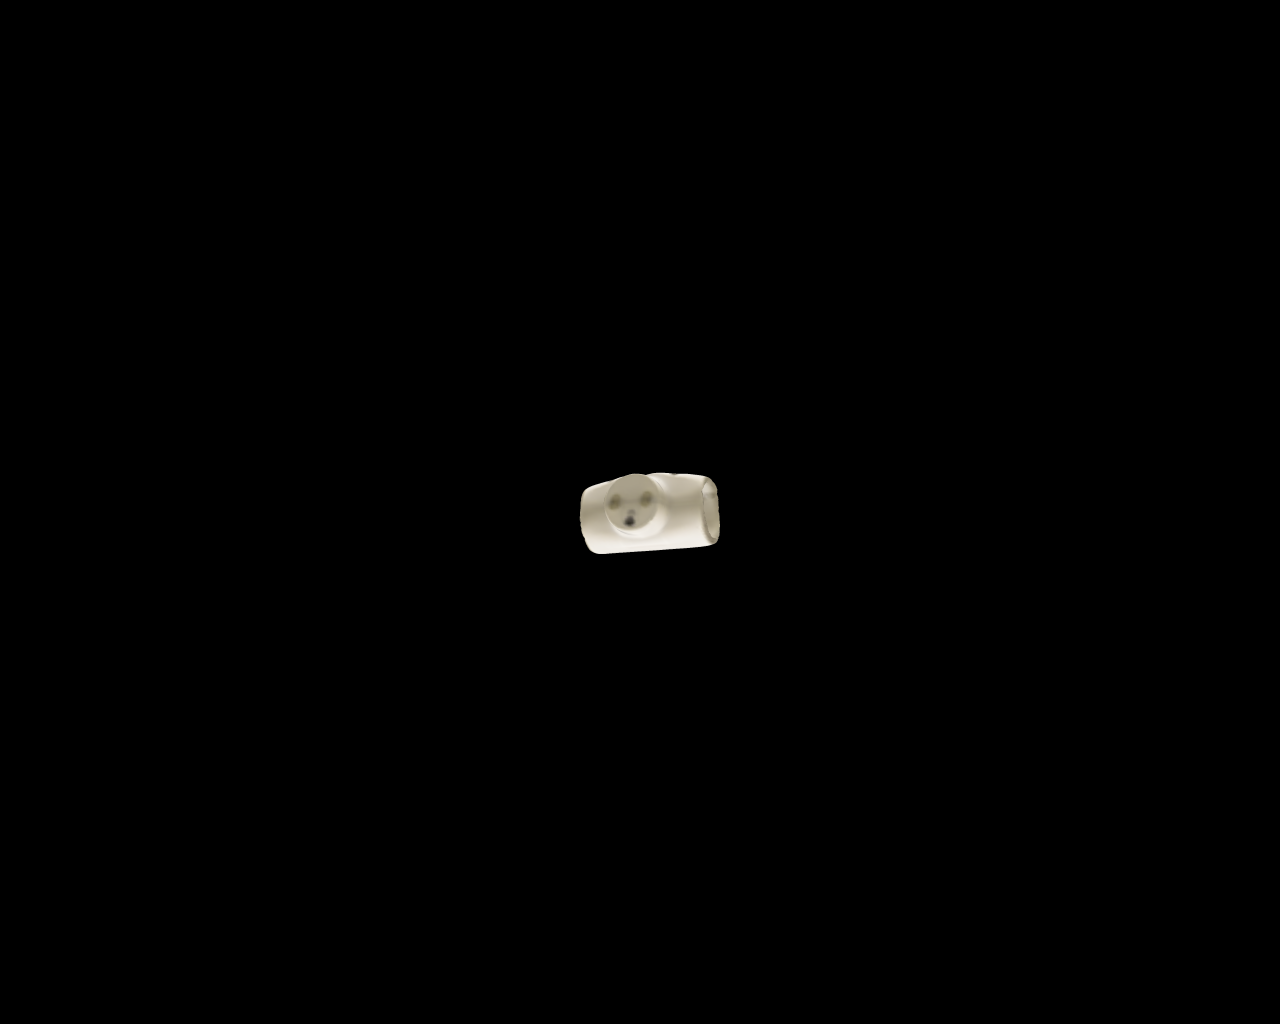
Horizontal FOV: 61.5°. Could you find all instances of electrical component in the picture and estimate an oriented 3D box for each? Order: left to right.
[{"bbox_3d":[0.001,-0.003,0.650,0.077,0.043,0.079,-5,-15,18],"label":"electrical component"}]
